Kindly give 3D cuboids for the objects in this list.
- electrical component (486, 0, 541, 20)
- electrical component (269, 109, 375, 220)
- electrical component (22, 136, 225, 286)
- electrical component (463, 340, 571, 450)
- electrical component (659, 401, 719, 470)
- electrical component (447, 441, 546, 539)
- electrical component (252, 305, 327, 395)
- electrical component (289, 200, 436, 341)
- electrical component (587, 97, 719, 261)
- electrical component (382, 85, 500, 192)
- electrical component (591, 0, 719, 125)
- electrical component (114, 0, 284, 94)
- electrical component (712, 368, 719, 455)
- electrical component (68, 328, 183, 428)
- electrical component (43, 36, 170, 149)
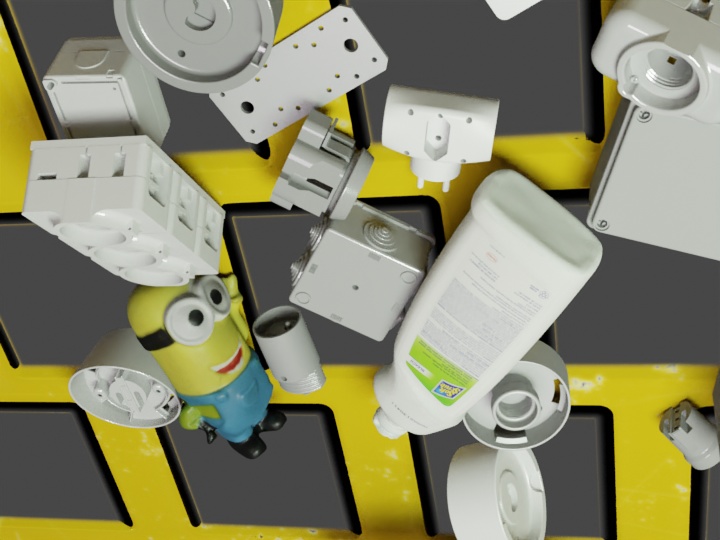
[{"bbox_3d":[0.085,-0.207,0.661,0.050,0.055,0.089,-26,118,29],"label":"electrical component"},{"bbox_3d":[-0.026,-0.072,0.790,0.057,0.058,0.078,26,128,-4],"label":"electrical component"},{"bbox_3d":[-0.170,-0.039,0.796,0.089,0.061,0.150,-1,163,14],"label":"electrical component"},{"bbox_3d":[0.127,0.101,0.902,0.099,0.064,0.099,0,118,0],"label":"electrical component"},{"bbox_3d":[0.279,0.137,0.898,0.046,0.040,0.040,42,125,-12],"label":"electrical component"},{"bbox_3d":[0.114,0.201,0.943,0.060,0.108,0.108,-13,124,29],"label":"electrical component"},{"bbox_3d":[-0.058,0.074,0.920,0.043,0.043,0.081,-8,125,18],"label":"electrical component"},{"bbox_3d":[0.000,0.000,0.846,0.100,0.048,0.099,25,129,-8],"label":"electrical component"},{"bbox_3d":[0.223,-0.071,0.736,0.109,0.056,0.108,14,129,2],"label":"electrical component"},{"bbox_3d":[0.056,-0.090,0.767,0.077,0.043,0.079,9,129,6],"label":"electrical component"},{"bbox_3d":[0.197,-0.136,0.670,0.095,0.059,0.053,29,149,9],"label":"electrical component"},{"bbox_3d":[-0.103,-0.180,0.720,0.108,0.060,0.108,6,128,8],"label":"electrical component"},{"bbox_3d":[0.313,0.064,0.790,0.060,0.105,0.186,6,128,8],"label":"electrical component"},{"bbox_3d":[-0.204,0.101,0.960,0.099,0.064,0.099,6,128,8],"label":"electrical component"},{"bbox_3d":[-0.181,-0.120,0.789,0.062,0.061,0.096,1,136,11],"label":"electrical component"}]
